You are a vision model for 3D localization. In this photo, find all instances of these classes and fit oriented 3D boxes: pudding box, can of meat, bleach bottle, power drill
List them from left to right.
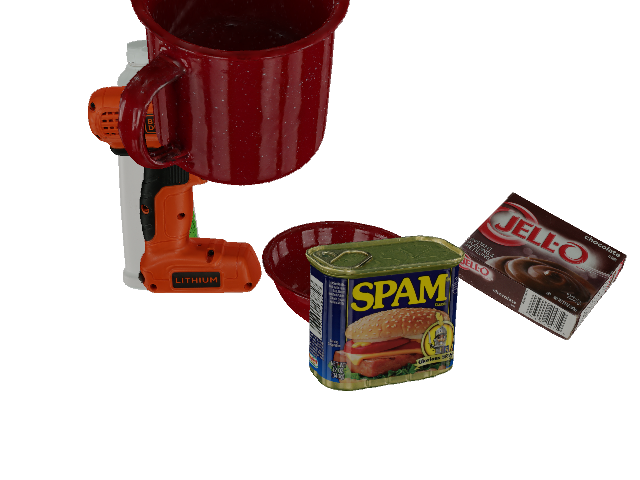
[{"bbox_3d":[-0.176,-0.080,1.113,0.068,0.251,0.102,4,26,15],"label":"bleach bottle"},{"bbox_3d":[-0.094,-0.047,0.905,0.184,0.188,0.057,0,27,6],"label":"power drill"},{"bbox_3d":[0.042,0.047,0.706,0.102,0.084,0.057,-6,18,-22],"label":"can of meat"},{"bbox_3d":[0.180,0.019,0.879,0.114,0.039,0.089,33,52,19],"label":"pudding box"}]

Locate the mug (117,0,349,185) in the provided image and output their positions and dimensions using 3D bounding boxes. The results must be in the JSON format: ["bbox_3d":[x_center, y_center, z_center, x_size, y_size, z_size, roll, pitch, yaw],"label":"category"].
[{"bbox_3d":[-0.043,-0.072,0.474,0.093,0.081,0.117,31,53,22],"label":"mug"}]

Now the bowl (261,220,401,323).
[{"bbox_3d":[0.023,0.042,1.042,0.162,0.055,0.162,3,30,-2],"label":"bowl"}]
